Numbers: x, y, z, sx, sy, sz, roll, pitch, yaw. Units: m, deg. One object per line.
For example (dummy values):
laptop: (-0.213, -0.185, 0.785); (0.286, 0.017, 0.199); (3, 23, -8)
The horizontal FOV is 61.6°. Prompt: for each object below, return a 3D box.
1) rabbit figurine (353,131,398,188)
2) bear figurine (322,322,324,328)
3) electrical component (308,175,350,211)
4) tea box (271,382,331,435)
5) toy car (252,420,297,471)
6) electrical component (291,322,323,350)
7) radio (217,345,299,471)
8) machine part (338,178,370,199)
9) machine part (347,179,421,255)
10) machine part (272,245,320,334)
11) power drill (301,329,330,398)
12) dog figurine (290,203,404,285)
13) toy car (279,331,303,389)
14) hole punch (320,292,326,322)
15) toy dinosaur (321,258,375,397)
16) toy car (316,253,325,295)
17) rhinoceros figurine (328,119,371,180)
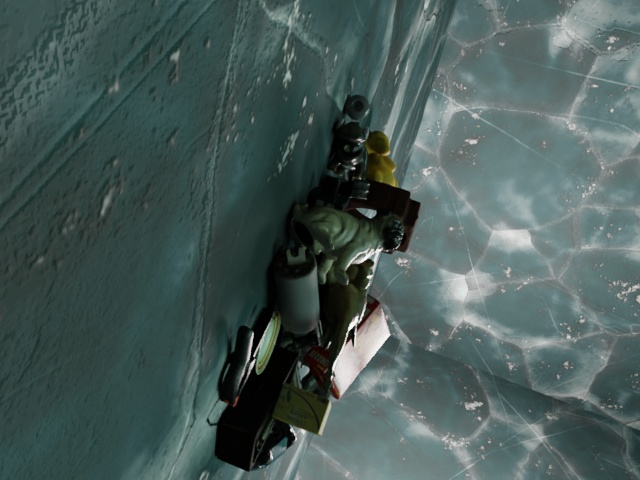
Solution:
rabbit figurine: (0.137, -0.207, 1.389); (0.162, 0.122, 0.173); (53, 43, -66)
bear figurine: (0.033, 0.165, 1.431); (0.132, 0.120, 0.196); (80, 33, -76)
electrical component: (0.015, -0.072, 1.034); (0.048, 0.075, 0.119); (-50, 154, -60)
tea box: (-0.033, 0.337, 1.061); (0.169, 0.098, 0.068); (83, 28, -67)
toy car: (-0.130, 0.433, 1.137); (0.103, 0.109, 0.161); (-55, 168, 26)
electrical component: (-0.033, 0.173, 1.145); (0.134, 0.058, 0.115); (55, 22, -77)
radio: (-0.119, 0.324, 1.056); (0.230, 0.073, 0.131); (-54, 161, -56)
machine part: (0.049, -0.097, 1.108); (0.139, 0.039, 0.084); (-1, -122, 60)
machine part: (0.142, -0.059, 1.349); (0.201, 0.201, 0.087); (91, 18, -59)
machine part: (-0.041, 0.096, 0.983); (0.243, 0.079, 0.079); (88, 23, -47)
power drill: (-0.037, 0.344, 1.328); (0.207, 0.086, 0.231); (-43, 145, -36)
dog figurine: (0.055, -0.028, 0.986); (0.190, 0.121, 0.172); (-38, 117, -28)
toy car: (-0.063, 0.305, 1.208); (0.073, 0.056, 0.201); (173, -91, -87)
hole punch: (0.016, 0.145, 1.299); (0.092, 0.142, 0.115); (14, 90, -58)
toy dinosaur: (0.052, 0.123, 1.115); (0.471, 0.105, 0.198); (-61, 157, -66)
toy car: (0.011, 0.027, 1.244); (0.089, 0.053, 0.202); (62, 44, -70)
rhinoceros figurine: (0.069, -0.183, 1.104); (0.190, 0.073, 0.112); (42, 69, -79)
